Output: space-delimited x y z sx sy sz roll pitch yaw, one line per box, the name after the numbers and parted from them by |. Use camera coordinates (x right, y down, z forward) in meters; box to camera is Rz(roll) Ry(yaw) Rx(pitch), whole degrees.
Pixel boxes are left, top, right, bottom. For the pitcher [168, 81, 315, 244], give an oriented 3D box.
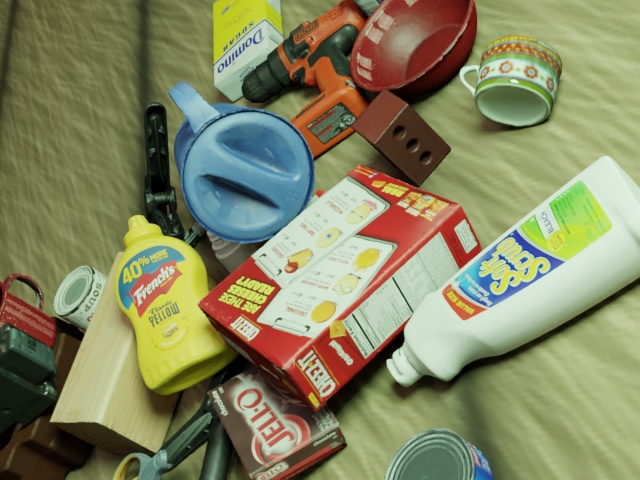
-0.100 -0.093 1.144 0.243 0.145 0.149 -138 53 -73 | pitcher

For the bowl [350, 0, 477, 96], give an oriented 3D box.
0.110 -0.210 1.135 0.162 0.055 0.162 -28 43 29 | bowl

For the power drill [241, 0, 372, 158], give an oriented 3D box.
-0.015 -0.179 1.241 0.185 0.057 0.187 -34 40 23 | power drill

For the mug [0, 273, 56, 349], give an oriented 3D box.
-0.350 0.095 1.206 0.093 0.081 0.117 -11 52 41 | mug

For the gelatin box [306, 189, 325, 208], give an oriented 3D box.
-0.007 0.001 1.105 0.089 0.030 0.073 -47 38 8 | gelatin box

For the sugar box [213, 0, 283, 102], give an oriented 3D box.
-0.097 -0.273 1.418 0.093 0.048 0.176 -31 40 25 | sugar box

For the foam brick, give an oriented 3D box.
0.081 -0.102 1.059 0.053 0.078 0.051 -49 35 4 | foam brick

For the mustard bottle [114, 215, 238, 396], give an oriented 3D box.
-0.158 0.055 1.086 0.096 0.058 0.192 -30 62 9 | mustard bottle

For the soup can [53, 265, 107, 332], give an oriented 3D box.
-0.247 0.082 1.232 0.069 0.102 0.068 -28 42 28 | soup can

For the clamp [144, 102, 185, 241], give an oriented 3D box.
-0.187 -0.057 1.242 0.210 0.036 0.164 135 128 -74 | clamp

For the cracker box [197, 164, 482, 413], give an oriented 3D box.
0.018 0.037 0.973 0.213 0.072 0.164 -42 34 -14 | cracker box

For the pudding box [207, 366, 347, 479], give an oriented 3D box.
-0.040 0.162 0.967 0.090 0.039 0.114 -29 42 -8 | pudding box

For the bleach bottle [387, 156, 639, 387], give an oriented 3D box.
0.159 0.045 0.867 0.251 0.068 0.102 -39 37 20 | bleach bottle

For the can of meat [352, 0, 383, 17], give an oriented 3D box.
0.073 -0.303 1.229 0.058 0.083 0.102 -13 52 41 | can of meat

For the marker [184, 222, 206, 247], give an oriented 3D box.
-0.160 0.004 1.274 0.121 0.020 0.020 -47 37 6 | marker

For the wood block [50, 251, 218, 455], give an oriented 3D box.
-0.198 0.120 1.158 0.090 0.090 0.206 -9 53 42 | wood block

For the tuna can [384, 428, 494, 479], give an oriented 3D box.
0.092 0.193 0.834 0.086 0.033 0.086 -28 43 29 | tuna can

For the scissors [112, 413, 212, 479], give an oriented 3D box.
-0.156 0.235 1.035 0.202 0.016 0.096 -31 52 50 | scissors

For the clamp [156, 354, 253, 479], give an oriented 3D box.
-0.092 0.175 1.042 0.171 0.039 0.120 -57 37 -1 | clamp
